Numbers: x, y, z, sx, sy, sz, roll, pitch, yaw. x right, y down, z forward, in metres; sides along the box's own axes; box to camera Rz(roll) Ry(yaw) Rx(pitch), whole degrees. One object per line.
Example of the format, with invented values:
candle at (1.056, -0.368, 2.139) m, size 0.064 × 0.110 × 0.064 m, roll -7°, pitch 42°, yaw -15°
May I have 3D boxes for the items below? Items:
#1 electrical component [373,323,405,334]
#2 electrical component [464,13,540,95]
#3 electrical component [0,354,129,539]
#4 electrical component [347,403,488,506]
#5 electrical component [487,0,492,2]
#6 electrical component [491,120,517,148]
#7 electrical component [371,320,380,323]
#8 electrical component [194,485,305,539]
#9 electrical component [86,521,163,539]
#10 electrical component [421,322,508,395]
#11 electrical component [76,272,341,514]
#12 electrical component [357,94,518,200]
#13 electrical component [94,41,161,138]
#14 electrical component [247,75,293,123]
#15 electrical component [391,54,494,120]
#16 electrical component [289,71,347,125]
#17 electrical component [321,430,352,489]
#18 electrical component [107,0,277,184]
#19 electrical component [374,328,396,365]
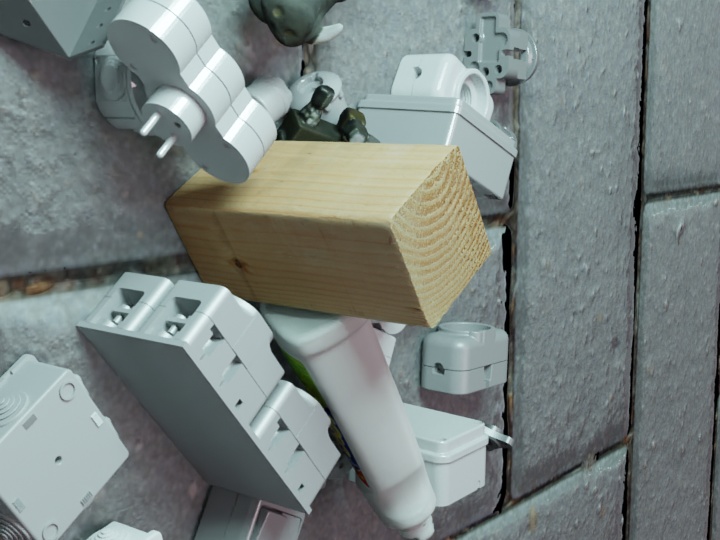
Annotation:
electrical component at (0.054, 0.006, 0.975) m, size 0.138 × 0.074 × 0.052 m, roll -46°, pitch 129°, yaw -38°
electrical component at (0.142, -0.213, 1.068) m, size 0.057 × 0.058 × 0.078 m, roll -5°, pitch 100°, yaw -49°
electrical component at (-0.205, 0.116, 0.681) m, size 0.099 × 0.048 × 0.099 m, roll -52°, pitch 132°, yaw -34°
electrical component at (0.050, 0.161, 0.962) m, size 0.078 × 0.113 × 0.057 m, roll -12°, pitch 106°, yaw -51°
electrical component at (0.126, -0.302, 1.044) m, size 0.077 × 0.044 × 0.079 m, roll -31°, pitch 119°, yaw -45°
electrical component at (0.123, -0.131, 1.068) m, size 0.062 × 0.048 × 0.048 m, roll 33°, pitch 70°, yaw -42°
electrical component at (0.000, 0.000, 0.885) m, size 0.095 × 0.059 × 0.053 m, roll 37°, pitch 71°, yaw -18°
electrical component at (-0.090, 0.221, 0.834) m, size 0.062 × 0.061 × 0.096 m, roll 35°, pitch 68°, yaw -49°
electrical component at (-0.175, 0.232, 0.736) m, size 0.100 × 0.048 × 0.099 m, roll -31°, pitch 119°, yaw -46°
electrical component at (0.105, 0.085, 1.069) m, size 0.095 × 0.054 × 0.059 m, roll -7°, pitch 101°, yaw -51°
electrical component at (-0.100, 0.085, 0.765) m, size 0.060 × 0.105 × 0.186 m, roll -56°, pitch 135°, yaw -31°
electrical component at (0.064, -0.107, 0.943) m, size 0.109 × 0.109 × 0.056 m, roll 26°, pitch 78°, yaw -51°
electrical component at (-0.137, -0.129, 0.729) m, size 0.080 × 0.051 × 0.080 m, roll -11°, pitch 104°, yaw -51°
electrical component at (-0.081, -0.120, 0.816) m, size 0.061 × 0.035 × 0.035 m, roll -47°, pitch 130°, yaw -34°
electrical component at (0.081, -0.157, 0.996) m, size 0.095 × 0.059 × 0.053 m, roll 36°, pitch 68°, yaw -49°
electrical component at (-0.030, -0.126, 0.873) m, size 0.048 × 0.048 × 0.062 m, roll -57°, pitch 143°, yaw -30°
electrical component at (-0.042, 0.156, 0.893) m, size 0.077 × 0.044 × 0.079 m, roll 46°, pitch 47°, yaw -45°
electrical component at (-0.112, -0.103, 0.677) m, size 0.073 × 0.052 × 0.138 m, roll -59°, pitch 136°, yaw -28°
electrical component at (-0.018, 0.081, 0.915) m, size 0.083 × 0.047 × 0.075 m, roll 27°, pitch 74°, yaw -50°
